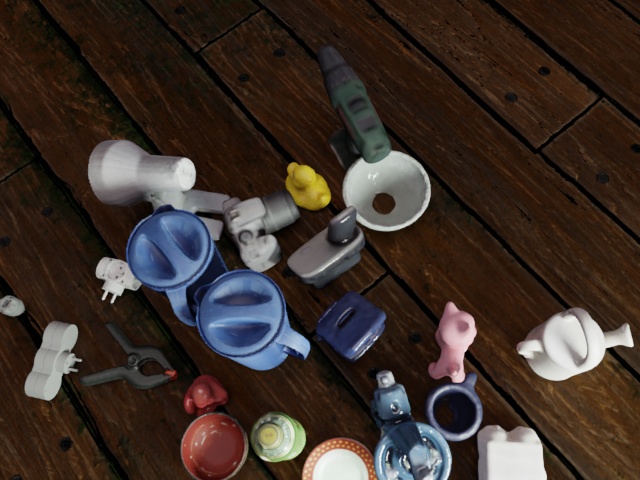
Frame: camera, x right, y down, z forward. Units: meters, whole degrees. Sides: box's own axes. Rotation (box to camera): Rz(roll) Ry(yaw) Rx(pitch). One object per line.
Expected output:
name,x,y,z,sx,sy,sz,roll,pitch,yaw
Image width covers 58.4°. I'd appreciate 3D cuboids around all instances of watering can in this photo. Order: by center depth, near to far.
watering can,0.417,0.164,0.938,0.173,0.194,0.101,-27,71,-6

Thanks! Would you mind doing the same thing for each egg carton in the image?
egg carton,0.310,0.381,0.931,0.107,0.069,0.150,1,70,4

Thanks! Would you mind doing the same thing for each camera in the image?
camera,-0.104,-0.033,1.087,0.137,0.101,0.143,-25,71,-6

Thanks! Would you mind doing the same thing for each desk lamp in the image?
desk lamp,-0.291,-0.096,1.060,0.203,0.213,0.118,8,70,6

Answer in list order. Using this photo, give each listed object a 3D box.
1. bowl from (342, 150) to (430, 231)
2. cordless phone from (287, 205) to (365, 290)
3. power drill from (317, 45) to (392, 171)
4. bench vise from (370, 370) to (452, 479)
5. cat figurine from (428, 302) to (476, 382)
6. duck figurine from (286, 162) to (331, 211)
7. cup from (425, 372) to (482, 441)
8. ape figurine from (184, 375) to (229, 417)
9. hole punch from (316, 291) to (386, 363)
bowl,0.127,-0.086,1.108,0.167,0.075,0.167,-1,70,3
cordless phone,0.009,0.004,1.023,0.148,0.185,0.094,-40,72,-11
power drill,0.058,-0.227,1.092,0.075,0.208,0.229,-27,71,-6
bench vise,0.122,0.311,0.886,0.121,0.220,0.207,-34,72,-9
cat figurine,0.232,0.177,0.984,0.067,0.118,0.128,9,71,7
duck figurine,-0.025,-0.111,1.119,0.104,0.086,0.077,43,77,16
cup,0.223,0.277,0.960,0.091,0.095,0.118,29,74,13
ape figurine,-0.199,0.268,0.987,0.077,0.092,0.076,0,70,3
hole punch,0.052,0.151,1.017,0.101,0.091,0.109,40,77,16
